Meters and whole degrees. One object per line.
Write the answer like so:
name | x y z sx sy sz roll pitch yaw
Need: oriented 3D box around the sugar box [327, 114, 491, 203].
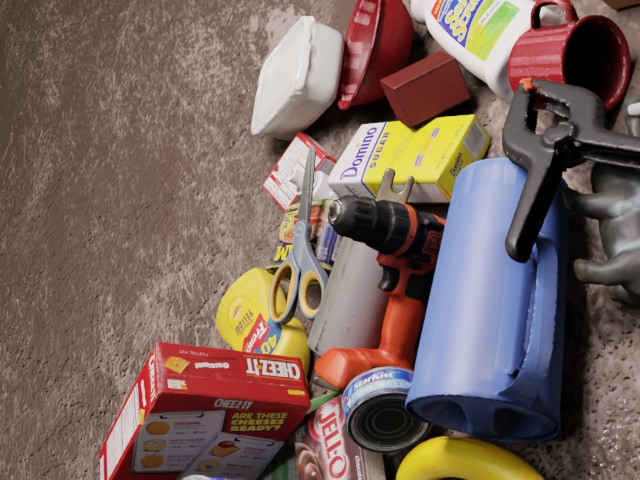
sugar box | 0.093 -0.087 1.165 0.177 0.048 0.093 3 54 48

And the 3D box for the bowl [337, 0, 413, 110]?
bowl | 0.068 -0.225 1.253 0.162 0.055 0.162 -168 90 -78

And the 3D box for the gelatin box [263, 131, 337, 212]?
gelatin box | -0.025 -0.080 1.331 0.089 0.030 0.073 -55 40 11

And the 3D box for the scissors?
scissors | -0.008 0.001 1.172 0.096 0.016 0.202 22 96 44

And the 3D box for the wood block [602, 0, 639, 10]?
wood block | 0.340 -0.289 0.971 0.207 0.090 0.091 -6 65 49

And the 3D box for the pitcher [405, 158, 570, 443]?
pitcher | 0.163 0.049 0.951 0.149 0.144 0.242 -4 63 32

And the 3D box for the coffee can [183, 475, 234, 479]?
coffee can | -0.075 0.293 1.072 0.103 0.140 0.103 -17 66 42

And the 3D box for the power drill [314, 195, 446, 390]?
power drill | 0.062 0.056 1.040 0.057 0.184 0.188 33 105 56

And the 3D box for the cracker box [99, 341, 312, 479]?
cracker box | -0.127 0.200 1.132 0.214 0.164 0.072 122 147 -41

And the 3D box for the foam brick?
foam brick | 0.115 -0.163 1.159 0.078 0.051 0.053 -26 22 -3

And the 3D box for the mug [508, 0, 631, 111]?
mug | 0.231 -0.177 1.021 0.093 0.117 0.082 -32 21 -26

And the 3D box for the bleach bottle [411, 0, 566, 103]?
bleach bottle | 0.164 -0.237 1.172 0.102 0.068 0.251 -55 36 8

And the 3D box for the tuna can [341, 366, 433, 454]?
tuna can | 0.064 0.163 1.014 0.086 0.086 0.034 -44 28 24

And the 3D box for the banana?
banana | 0.136 0.213 0.970 0.198 0.037 0.069 -12 87 49

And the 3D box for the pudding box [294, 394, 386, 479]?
pudding box | 0.019 0.218 1.075 0.090 0.039 0.113 -36 47 33

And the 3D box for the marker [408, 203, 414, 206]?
marker | 0.062 -0.043 1.214 0.121 0.020 0.020 -3 67 49

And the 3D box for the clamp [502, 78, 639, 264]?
clamp | 0.220 -0.081 0.910 0.165 0.036 0.210 -23 38 16

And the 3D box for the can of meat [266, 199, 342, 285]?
can of meat | -0.006 0.003 1.239 0.102 0.057 0.084 -6 63 48

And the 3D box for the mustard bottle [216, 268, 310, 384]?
mustard bottle | -0.058 0.123 1.230 0.096 0.058 0.192 -53 39 17
